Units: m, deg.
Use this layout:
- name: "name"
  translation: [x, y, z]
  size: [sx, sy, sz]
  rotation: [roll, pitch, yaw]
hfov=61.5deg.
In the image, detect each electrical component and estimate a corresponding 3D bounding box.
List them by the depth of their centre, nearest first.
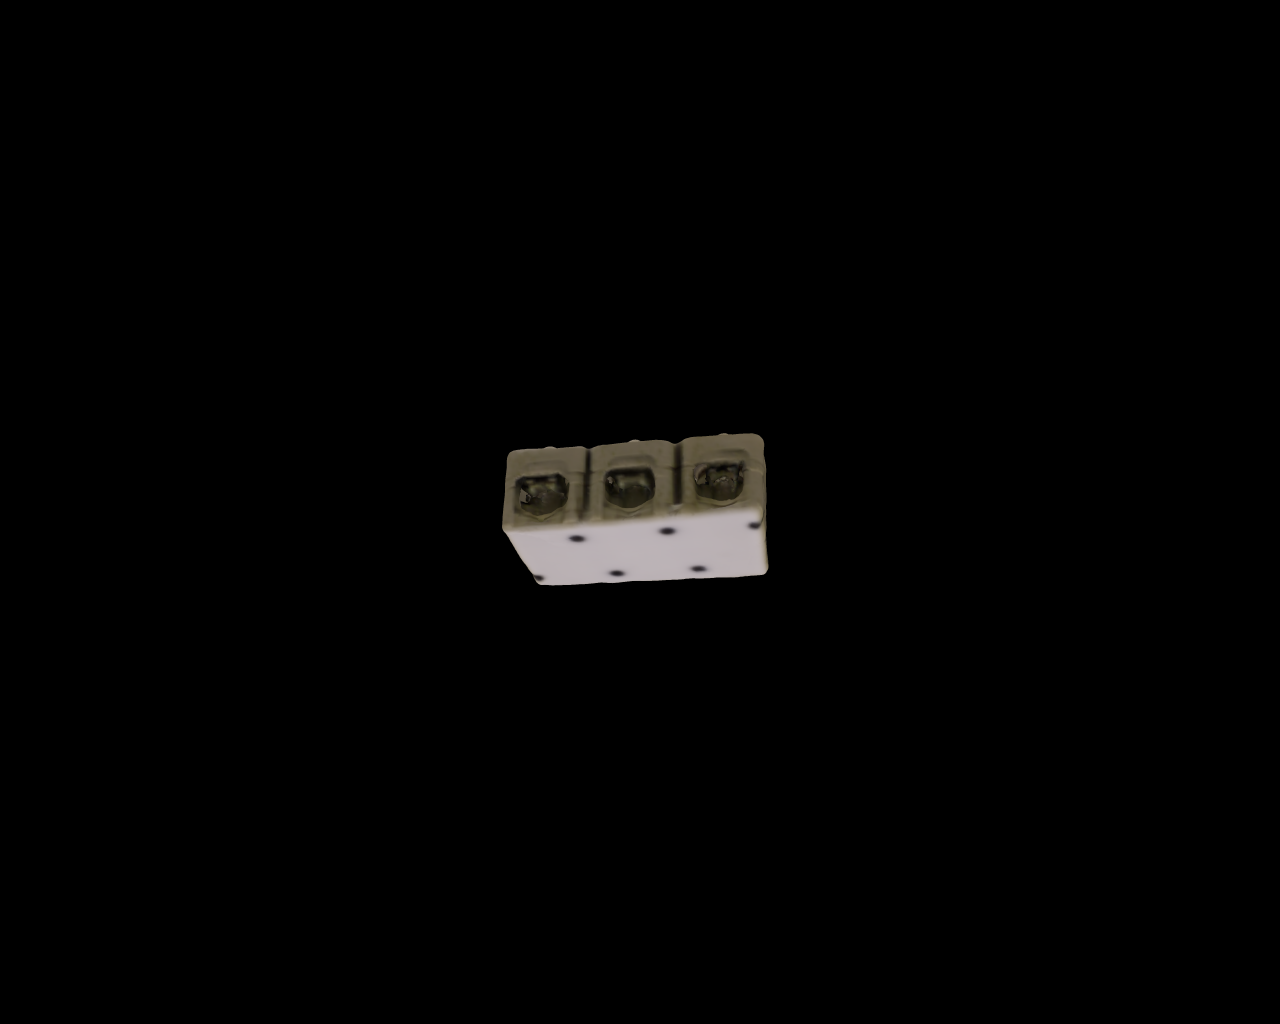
- name: "electrical component"
  translation: [0.001, -0.003, 0.650]
  size: [0.150, 0.062, 0.089]
  rotation: [-4, -28, 7]
